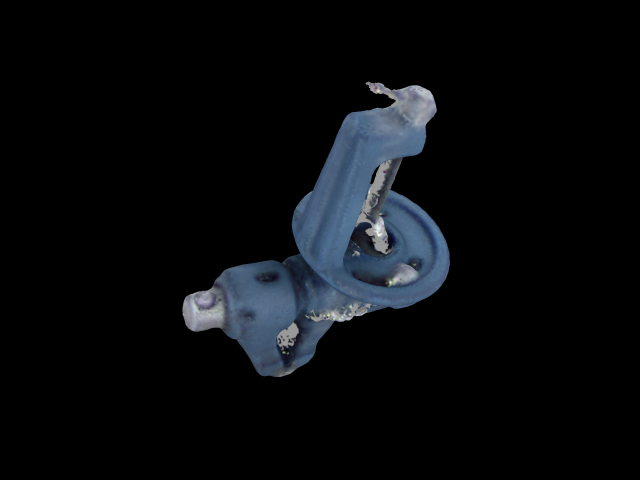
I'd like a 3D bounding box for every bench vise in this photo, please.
[{"bbox_3d":[0.012,0.008,0.395,0.208,0.220,0.121,-37,61,-25],"label":"bench vise"}]
